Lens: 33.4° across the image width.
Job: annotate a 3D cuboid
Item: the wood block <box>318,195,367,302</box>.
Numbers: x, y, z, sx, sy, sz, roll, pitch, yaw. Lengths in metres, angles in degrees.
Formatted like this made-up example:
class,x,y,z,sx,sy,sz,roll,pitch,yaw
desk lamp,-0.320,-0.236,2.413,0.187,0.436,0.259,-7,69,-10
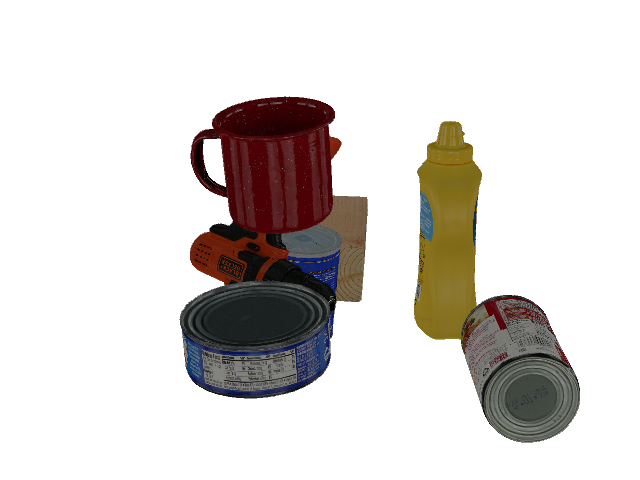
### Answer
class,x,y,z,sx,sy,sz,roll,pitch,yaw
wood block,0.025,0.008,1.651,0.091,0.090,0.206,3,24,2

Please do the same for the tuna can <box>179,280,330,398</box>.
class,x,y,z,sx,sy,sz,roll,pitch,yaw
tuna can,-0.036,0.056,0.612,0.086,0.034,0.086,-3,22,1

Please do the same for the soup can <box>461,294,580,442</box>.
class,x,y,z,sx,sy,sz,roll,pitch,yaw
soup can,0.140,0.088,0.755,0.068,0.068,0.102,0,20,-1

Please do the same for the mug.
class,x,y,z,sx,sy,sz,roll,pitch,yaw
mug,-0.044,-0.057,0.819,0.117,0.081,0.093,3,27,14

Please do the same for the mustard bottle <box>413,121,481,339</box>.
class,x,y,z,sx,sy,sz,roll,pitch,yaw
mustard bottle,0.116,-0.013,0.972,0.058,0.192,0.096,0,19,2

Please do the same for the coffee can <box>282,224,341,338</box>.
class,x,y,z,sx,sy,sz,roll,pitch,yaw
coffee can,-0.028,0.059,1.432,0.103,0.140,0.103,4,24,-2

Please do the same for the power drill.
class,x,y,z,sx,sy,sz,roll,pitch,yaw
power drill,-0.042,-0.026,1.108,0.185,0.188,0.057,21,8,30
